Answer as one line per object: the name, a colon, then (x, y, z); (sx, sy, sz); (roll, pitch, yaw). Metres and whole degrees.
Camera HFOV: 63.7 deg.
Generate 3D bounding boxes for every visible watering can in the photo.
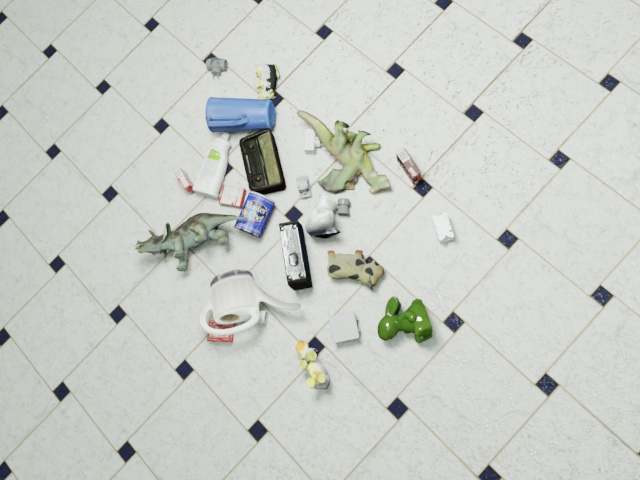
watering can: (-0.249, 0.200, 1.755); (0.348, 0.102, 0.229); (-16, 56, 0)

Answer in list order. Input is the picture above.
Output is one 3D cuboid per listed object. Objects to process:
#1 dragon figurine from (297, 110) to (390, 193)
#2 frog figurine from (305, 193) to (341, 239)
dragon figurine: (0.069, -0.288, 1.839); (0.411, 0.122, 0.243); (22, 91, 9)
frog figurine: (0.005, -0.090, 1.789); (0.123, 0.136, 0.161); (-5, 78, -9)
